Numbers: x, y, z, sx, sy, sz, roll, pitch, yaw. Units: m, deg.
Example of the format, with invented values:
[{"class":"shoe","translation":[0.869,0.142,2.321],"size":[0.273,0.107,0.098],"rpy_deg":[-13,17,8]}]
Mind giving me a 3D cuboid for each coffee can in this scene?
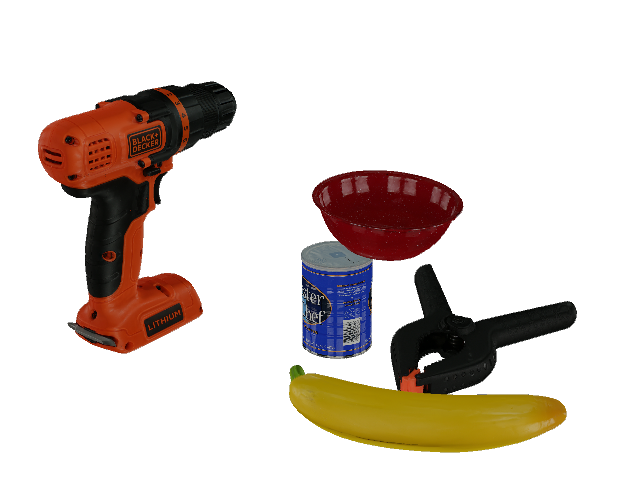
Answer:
[{"class":"coffee can","translation":[0.024,0.083,1.524],"size":[0.103,0.140,0.103],"rpy_deg":[0,21,0]}]

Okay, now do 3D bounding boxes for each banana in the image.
[{"class":"banana","translation":[0.057,0.110,0.702],"size":[0.198,0.037,0.069],"rpy_deg":[7,32,22]}]

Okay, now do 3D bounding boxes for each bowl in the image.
[{"class":"bowl","translation":[0.070,-0.022,1.150],"size":[0.162,0.055,0.162],"rpy_deg":[3,25,-1]}]

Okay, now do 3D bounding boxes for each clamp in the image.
[{"class":"clamp","translation":[0.118,0.084,0.978],"size":[0.165,0.036,0.209],"rpy_deg":[18,32,33]}]

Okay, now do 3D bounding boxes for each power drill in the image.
[{"class":"power drill","translation":[-0.130,-0.022,0.815],"size":[0.057,0.188,0.184],"rpy_deg":[16,27,35]}]
